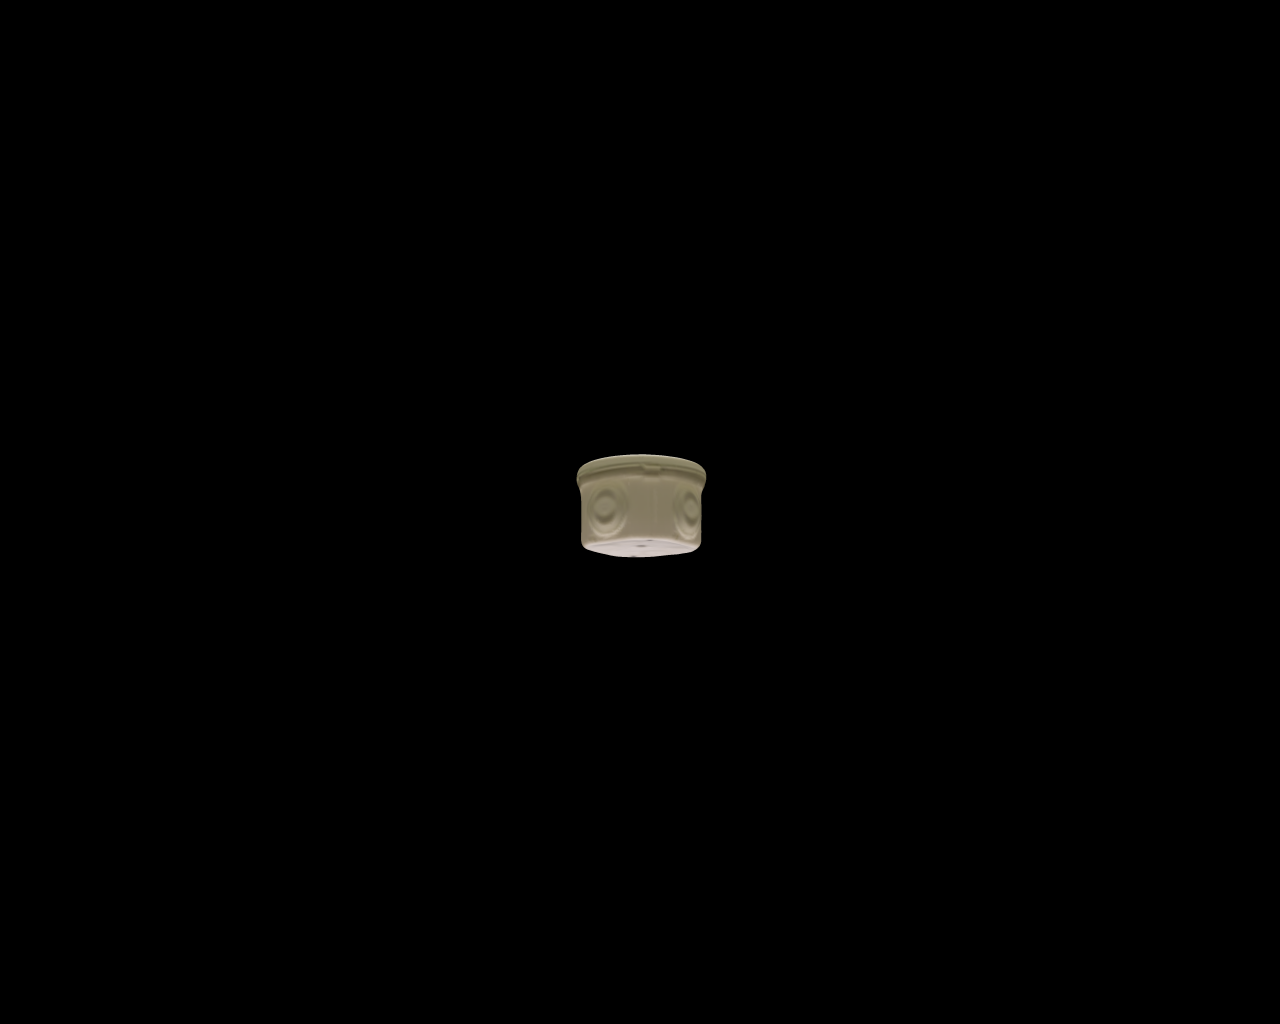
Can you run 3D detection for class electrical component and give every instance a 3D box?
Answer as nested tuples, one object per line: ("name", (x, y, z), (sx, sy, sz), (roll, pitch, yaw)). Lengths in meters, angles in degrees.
("electrical component", (0.001, -0.003, 0.650), (0.080, 0.051, 0.080), (0, -11, 0))
